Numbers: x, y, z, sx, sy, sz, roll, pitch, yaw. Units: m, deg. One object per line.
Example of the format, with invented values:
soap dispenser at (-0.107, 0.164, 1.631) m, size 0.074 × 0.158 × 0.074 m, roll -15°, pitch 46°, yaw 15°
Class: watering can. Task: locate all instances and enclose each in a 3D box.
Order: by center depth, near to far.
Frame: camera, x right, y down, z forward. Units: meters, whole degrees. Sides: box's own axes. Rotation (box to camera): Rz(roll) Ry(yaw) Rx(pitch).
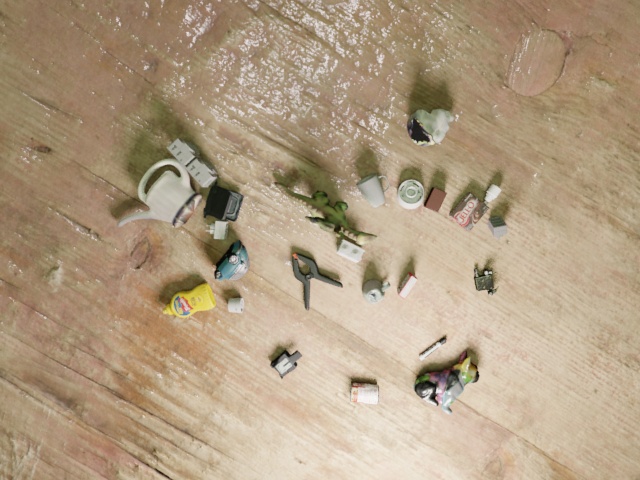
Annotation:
watering can at (-0.576, -0.129, 1.875) m, size 0.224 × 0.105 × 0.344 m, roll 39°, pitch 105°, yaw 0°

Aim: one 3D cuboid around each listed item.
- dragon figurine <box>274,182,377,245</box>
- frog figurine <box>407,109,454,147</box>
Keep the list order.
dragon figurine at (0.005, -0.089, 1.778) m, size 0.410 × 0.245 × 0.121 m, roll 25°, pitch 101°, yaw -1°
frog figurine at (0.390, -0.410, 1.824) m, size 0.138 × 0.120 × 0.162 m, roll 42°, pitch 59°, yaw 8°
